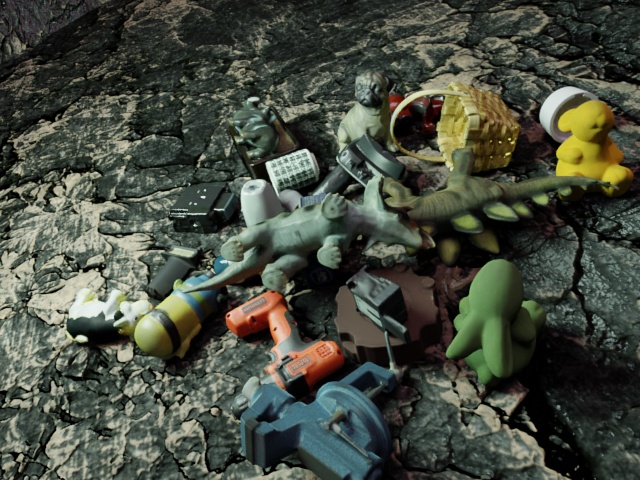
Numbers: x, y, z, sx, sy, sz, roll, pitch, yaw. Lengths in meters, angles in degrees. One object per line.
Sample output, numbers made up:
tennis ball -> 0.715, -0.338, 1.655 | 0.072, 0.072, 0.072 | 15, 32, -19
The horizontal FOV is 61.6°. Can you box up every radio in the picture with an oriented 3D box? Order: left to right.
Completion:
radio -> -0.131, -0.226, 1.288 | 0.131, 0.073, 0.230 | -23, 41, -7

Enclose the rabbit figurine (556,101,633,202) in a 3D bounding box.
rabbit figurine -> 0.486, -0.176, 0.956 | 0.122, 0.173, 0.162 | -2, 47, 22

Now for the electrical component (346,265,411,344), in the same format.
electrical component -> 0.096, 0.096, 0.774 | 0.048, 0.074, 0.119 | -39, 42, -19

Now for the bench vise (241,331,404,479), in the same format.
bench vise -> 0.018, 0.225, 0.716 | 0.224, 0.128, 0.240 | 12, 27, 41

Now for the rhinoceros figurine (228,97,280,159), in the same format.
rhinoceros figurine -> -0.148, -0.263, 1.226 | 0.112, 0.073, 0.190 | -24, 43, -5

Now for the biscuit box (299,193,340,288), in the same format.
biscuit box -> -0.002, -0.003, 1.009 | 0.063, 0.059, 0.203 | -10, 41, 6

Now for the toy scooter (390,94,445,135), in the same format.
toy scooter -> 0.212, -0.288, 1.244 | 0.184, 0.075, 0.135 | -2, 41, 10

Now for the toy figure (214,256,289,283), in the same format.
toy figure -> -0.117, 0.049, 0.995 | 0.155, 0.057, 0.064 | -4, 80, 12

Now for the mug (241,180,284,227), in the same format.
mug -> -0.115, -0.076, 1.092 | 0.081, 0.107, 0.109 | 3, 47, 20

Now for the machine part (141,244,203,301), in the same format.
machine part -> -0.293, 0.060, 1.055 | 0.084, 0.039, 0.139 | 10, 45, 17

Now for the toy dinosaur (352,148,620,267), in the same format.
toy dinosaur -> 0.261, -0.060, 0.960 | 0.472, 0.104, 0.199 | -19, 48, 11

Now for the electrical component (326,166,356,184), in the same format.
electrical component -> 0.061, -0.146, 1.176 | 0.094, 0.021, 0.063 | -1, 44, 16

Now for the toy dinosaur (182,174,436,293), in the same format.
toy dinosaur -> -0.025, -0.004, 0.887 | 0.405, 0.131, 0.192 | -14, 6, 20

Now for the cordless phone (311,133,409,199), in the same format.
cordless phone -> 0.076, -0.110, 1.096 | 0.147, 0.088, 0.184 | 42, 91, 9

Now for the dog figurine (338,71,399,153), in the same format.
dog figurine -> 0.094, -0.287, 1.183 | 0.173, 0.190, 0.121 | 22, 45, 39

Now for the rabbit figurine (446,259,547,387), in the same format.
rabbit figurine -> 0.228, 0.107, 0.727 | 0.121, 0.170, 0.159 | 14, 49, 31

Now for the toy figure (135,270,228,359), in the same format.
toy figure -> -0.240, 0.123, 0.927 | 0.082, 0.089, 0.180 | 15, 52, 40

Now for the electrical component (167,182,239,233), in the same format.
electrical component -> -0.248, -0.072, 1.170 | 0.134, 0.058, 0.115 | 0, 46, 20

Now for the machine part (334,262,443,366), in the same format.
machine part -> 0.106, 0.114, 0.847 | 0.179, 0.055, 0.179 | -10, 42, 9

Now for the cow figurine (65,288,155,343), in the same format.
cow figurine -> -0.379, 0.144, 0.966 | 0.168, 0.068, 0.098 | 1, 49, 24
